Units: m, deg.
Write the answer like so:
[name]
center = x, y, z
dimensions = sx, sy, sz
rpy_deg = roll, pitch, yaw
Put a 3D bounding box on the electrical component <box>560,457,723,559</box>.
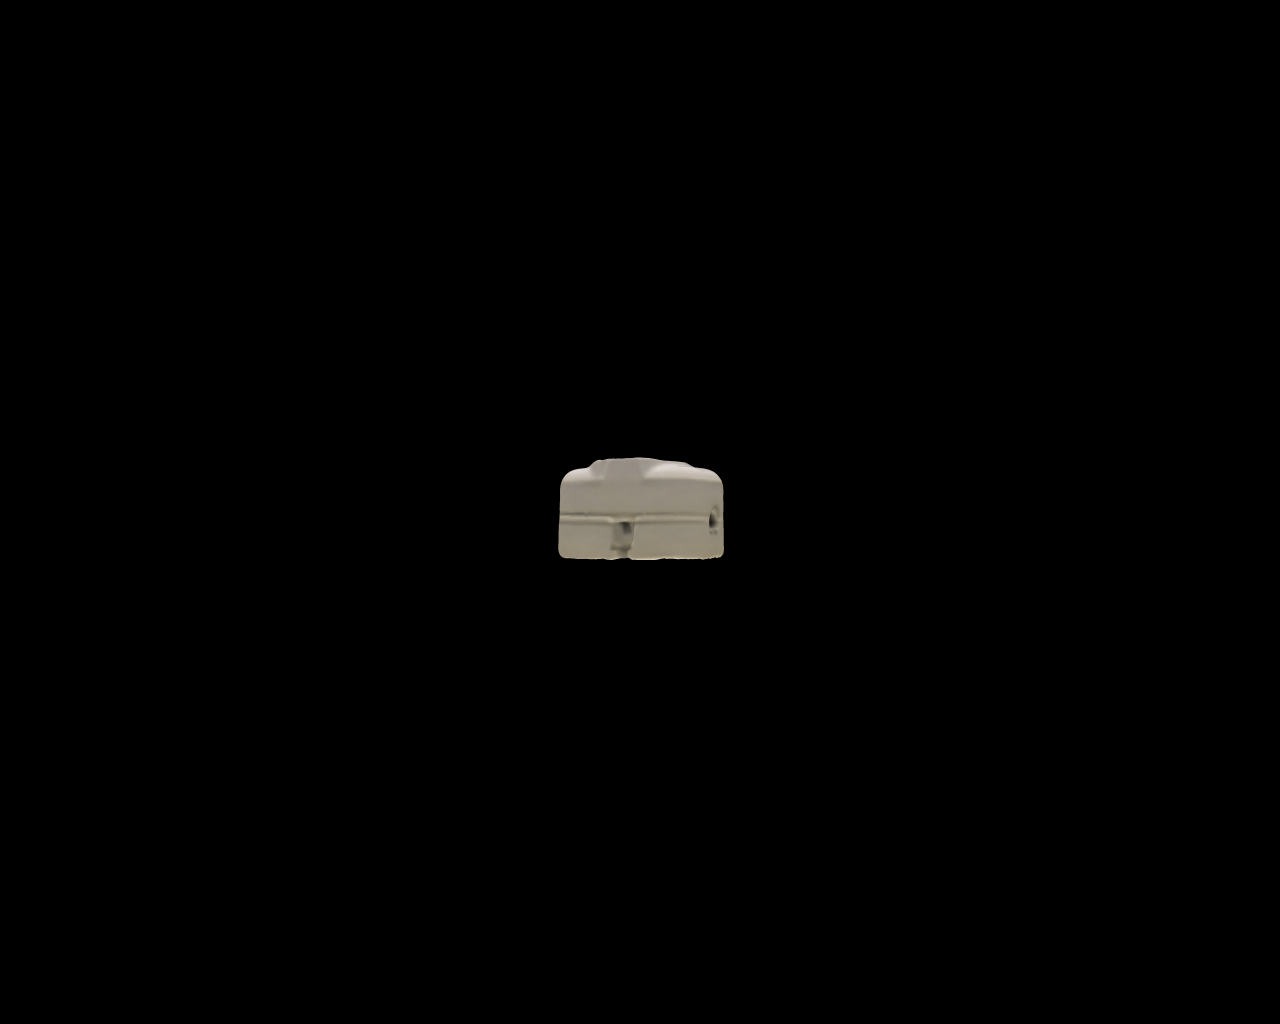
[electrical component]
center = 0.001, -0.003, 0.650
dimensions = 0.095, 0.059, 0.054
rpy_deg = 0, 0, 25
